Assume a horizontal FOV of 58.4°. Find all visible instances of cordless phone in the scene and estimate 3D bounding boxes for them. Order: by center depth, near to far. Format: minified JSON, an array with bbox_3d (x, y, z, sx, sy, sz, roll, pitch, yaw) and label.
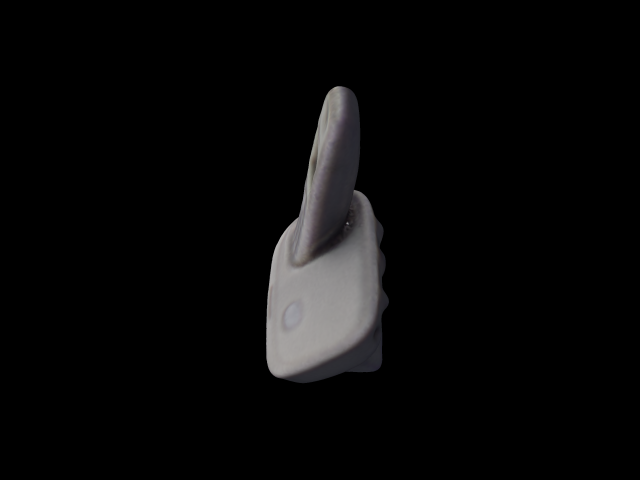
[{"bbox_3d":[0.004,0.001,0.400,0.094,0.185,0.147,-2,50,-2],"label":"cordless phone"}]
